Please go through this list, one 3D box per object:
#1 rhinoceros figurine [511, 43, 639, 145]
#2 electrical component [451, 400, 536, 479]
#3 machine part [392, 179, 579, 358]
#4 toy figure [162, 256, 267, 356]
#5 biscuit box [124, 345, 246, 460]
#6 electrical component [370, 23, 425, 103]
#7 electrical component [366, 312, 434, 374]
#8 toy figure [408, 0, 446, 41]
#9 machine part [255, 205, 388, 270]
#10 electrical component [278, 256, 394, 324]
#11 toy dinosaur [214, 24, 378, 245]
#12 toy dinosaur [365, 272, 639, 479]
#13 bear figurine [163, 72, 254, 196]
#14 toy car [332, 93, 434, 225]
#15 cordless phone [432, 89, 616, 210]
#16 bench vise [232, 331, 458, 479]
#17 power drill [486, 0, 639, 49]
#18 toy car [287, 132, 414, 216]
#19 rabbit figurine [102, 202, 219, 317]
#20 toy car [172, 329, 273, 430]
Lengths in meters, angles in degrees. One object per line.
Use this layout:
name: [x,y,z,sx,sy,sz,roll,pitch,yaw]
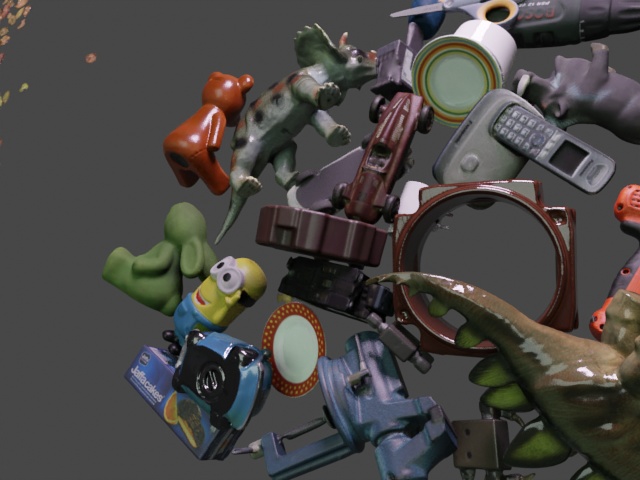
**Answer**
rhinoceros figurine: [0.339,-0.179,0.678,0.191,0.073,0.112,32,98,31]
electrical component: [0.191,0.232,0.601,0.078,0.045,0.102,-33,51,46]
machine part: [0.189,0.033,0.625,0.201,0.087,0.201,-1,88,26]
toy figure: [-0.159,0.099,0.814,0.082,0.089,0.180,45,103,19]
biscuit box: [-0.203,0.235,0.792,0.203,0.059,0.063,31,86,34]
electrical component: [0.123,-0.265,0.812,0.048,0.074,0.119,-9,68,48]
electrical component: [0.096,0.120,0.645,0.094,0.063,0.021,41,101,12]
toy figure: [0.178,-0.389,0.852,0.064,0.057,0.154,10,70,25]
machine part: [-0.001,-0.002,0.715,0.180,0.179,0.056,10,85,30]
electrical component: [0.031,0.069,0.706,0.134,0.114,0.058,12,81,30]
toy dinosaur: [-0.064,-0.184,0.864,0.405,0.131,0.192,-39,45,13]
toy dinosaur: [0.259,0.150,0.506,0.472,0.105,0.198,42,109,14]
bear figurine: [-0.185,-0.195,0.943,0.120,0.131,0.196,13,58,30]
toy car: [0.087,-0.115,0.731,0.089,0.053,0.202,19,81,26]
cordless phone: [0.251,-0.087,0.673,0.184,0.088,0.146,39,101,26]
bench vise: [0.029,0.228,0.629,0.241,0.128,0.224,-25,56,9]
power drill: [0.338,-0.361,0.751,0.232,0.086,0.207,-3,76,29]
toy car: [0.044,-0.092,0.800,0.202,0.056,0.073,-28,66,11]
rabbit figurine: [-0.238,0.024,0.859,0.159,0.121,0.170,30,88,26]
toy car: [-0.122,0.187,0.741,0.162,0.103,0.109,16,88,37]
